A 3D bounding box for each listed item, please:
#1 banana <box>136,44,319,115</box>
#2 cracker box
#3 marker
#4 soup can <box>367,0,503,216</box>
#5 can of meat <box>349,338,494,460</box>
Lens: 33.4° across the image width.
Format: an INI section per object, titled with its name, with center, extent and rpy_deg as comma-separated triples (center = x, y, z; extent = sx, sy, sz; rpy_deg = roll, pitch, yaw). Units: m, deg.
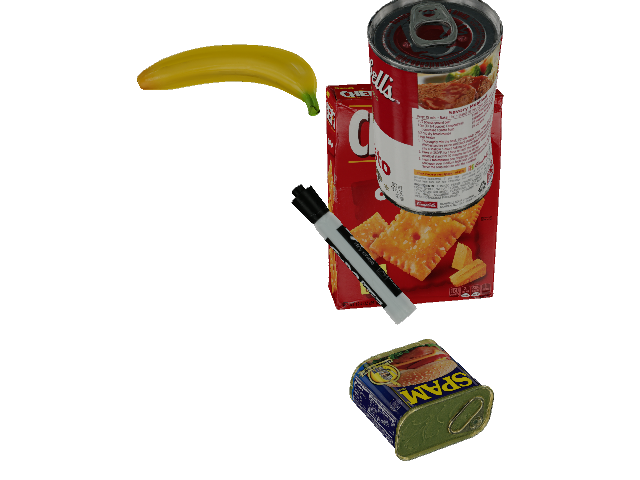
[banana]
center = -0.083, -0.166, 1.053
extent = 0.198, 0.037, 0.069
rpy_deg = 10, 45, 20
[cracker box]
center = 0.090, -0.044, 1.049
extent = 0.164, 0.214, 0.072
rpy_deg = -3, 21, -7
[marker]
center = 0.022, 0.008, 0.758
extent = 0.020, 0.121, 0.020
rpy_deg = -40, -4, -3
[soup can]
center = 0.061, -0.072, 0.571
extent = 0.068, 0.068, 0.102
rpy_deg = 0, -44, 7
[can of meat]
center = 0.088, 0.138, 0.951
extent = 0.101, 0.057, 0.084
rpy_deg = -14, 35, -27
